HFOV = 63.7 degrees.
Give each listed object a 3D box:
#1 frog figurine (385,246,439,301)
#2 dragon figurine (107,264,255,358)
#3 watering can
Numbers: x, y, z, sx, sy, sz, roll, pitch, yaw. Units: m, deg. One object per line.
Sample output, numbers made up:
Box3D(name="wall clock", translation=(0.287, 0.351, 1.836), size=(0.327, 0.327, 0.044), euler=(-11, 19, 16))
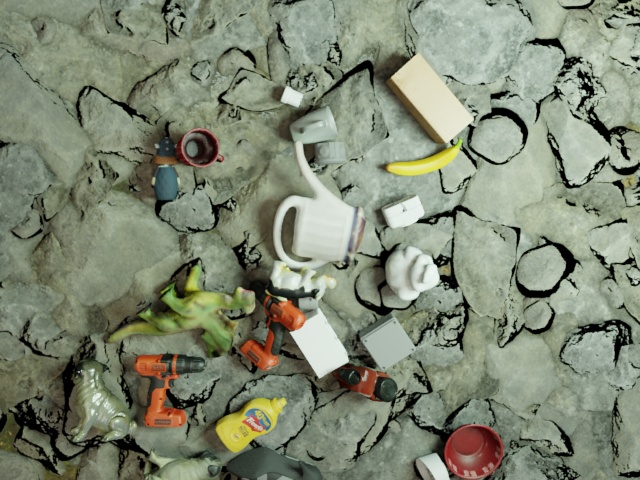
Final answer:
Box3D(name="frog figurine", translation=(0.226, 0.087, 1.278), size=(0.122, 0.160, 0.136), euler=(15, 99, -3))
Box3D(name="dragon figurine", translation=(-0.328, 0.218, 1.310), size=(0.406, 0.124, 0.241), euler=(-37, 105, 20))
Box3D(name="watering can", translation=(0.004, -0.063, 1.260), size=(0.224, 0.106, 0.341), euler=(10, 117, -3))
